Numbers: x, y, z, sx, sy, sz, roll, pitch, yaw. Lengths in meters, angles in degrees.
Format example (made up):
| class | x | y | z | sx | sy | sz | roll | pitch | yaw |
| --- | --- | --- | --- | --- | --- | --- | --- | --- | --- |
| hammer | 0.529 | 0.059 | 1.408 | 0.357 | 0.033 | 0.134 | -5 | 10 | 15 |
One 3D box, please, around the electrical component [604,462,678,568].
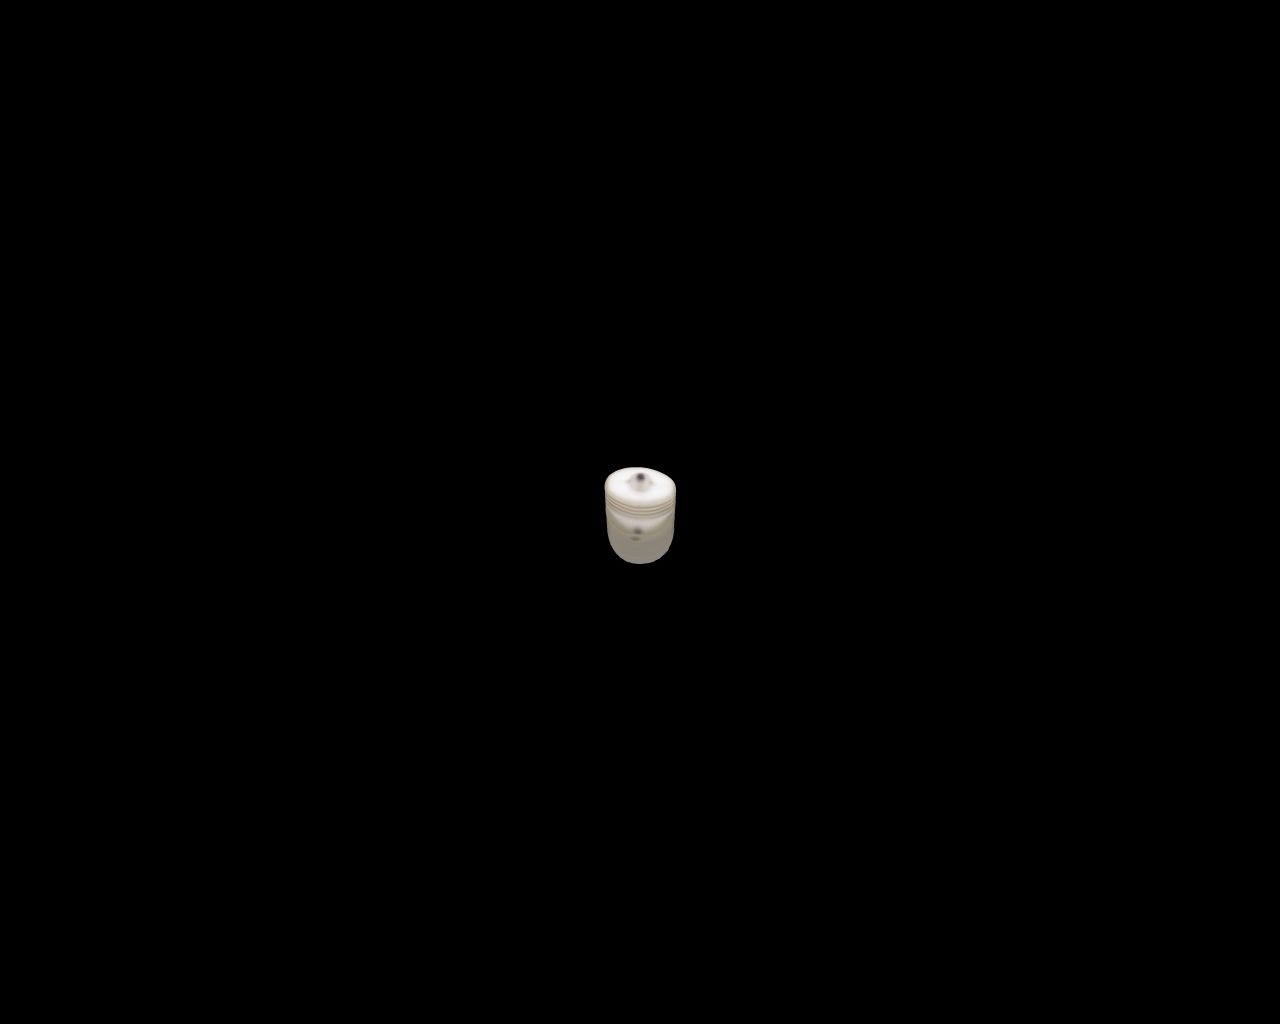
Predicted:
| class | x | y | z | sx | sy | sz | roll | pitch | yaw |
| --- | --- | --- | --- | --- | --- | --- | --- | --- | --- |
| electrical component | 0.001 | -0.003 | 0.650 | 0.043 | 0.043 | 0.080 | 0 | -28 | 0 |
